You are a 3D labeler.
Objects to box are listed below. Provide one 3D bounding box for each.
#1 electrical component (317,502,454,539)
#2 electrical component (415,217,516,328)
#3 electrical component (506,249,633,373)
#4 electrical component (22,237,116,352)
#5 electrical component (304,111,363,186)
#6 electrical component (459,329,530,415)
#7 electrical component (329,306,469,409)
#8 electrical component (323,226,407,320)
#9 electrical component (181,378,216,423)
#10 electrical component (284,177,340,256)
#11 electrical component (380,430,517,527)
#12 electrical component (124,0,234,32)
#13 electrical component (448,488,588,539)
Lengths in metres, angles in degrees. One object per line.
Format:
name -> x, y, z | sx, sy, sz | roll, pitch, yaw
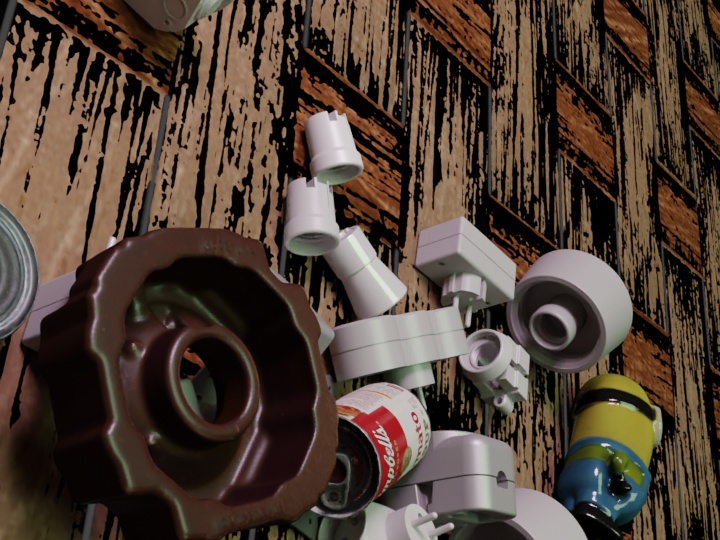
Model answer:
electrical component -> 0.026, 0.183, 0.728 | 0.077, 0.079, 0.044 | 39, 33, -36
electrical component -> 0.089, 0.012, 0.910 | 0.083, 0.047, 0.075 | 38, 48, -37
electrical component -> 0.184, 0.042, 0.974 | 0.060, 0.108, 0.108 | -35, 104, -46
electrical component -> -0.142, 0.018, 0.611 | 0.066, 0.047, 0.076 | 37, 48, -38
electrical component -> -0.022, -0.093, 0.822 | 0.040, 0.040, 0.046 | 8, 63, -50
electrical component -> 0.115, 0.081, 0.917 | 0.055, 0.048, 0.066 | 45, 43, -42
electrical component -> 0.035, 0.072, 0.810 | 0.138, 0.052, 0.073 | -4, 78, -53
electrical component -> 0.000, 0.000, 0.808 | 0.065, 0.044, 0.044 | 56, 39, -12
electrical component -> -0.104, 0.098, 0.625 | 0.077, 0.047, 0.065 | -14, 87, -54
electrical component -> -0.036, -0.039, 0.780 | 0.040, 0.040, 0.046 | 25, 51, -44
electrical component -> 0.062, 0.151, 0.775 | 0.054, 0.095, 0.059 | 24, 57, -45
electrical component -> -0.121, -0.201, 0.708 | 0.080, 0.080, 0.051 | 57, 44, -18
electrical component -> 0.113, 0.224, 0.804 | 0.060, 0.108, 0.108 | -9, 82, -47
